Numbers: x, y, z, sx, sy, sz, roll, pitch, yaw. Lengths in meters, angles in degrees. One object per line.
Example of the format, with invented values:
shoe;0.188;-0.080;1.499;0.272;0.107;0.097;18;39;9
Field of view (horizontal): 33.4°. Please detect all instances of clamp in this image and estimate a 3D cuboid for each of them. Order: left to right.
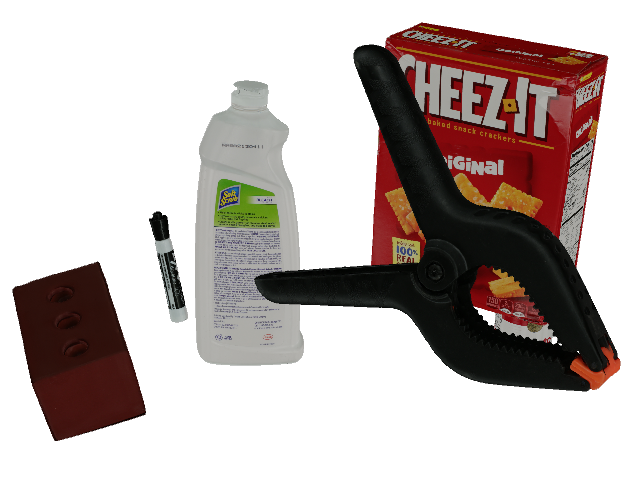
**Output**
clamp;0.067;0.003;0.565;0.210;0.165;0.036;29;26;25

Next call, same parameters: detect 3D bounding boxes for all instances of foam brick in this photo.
foam brick;-0.134;0.061;0.591;0.053;0.051;0.078;-17;43;-13

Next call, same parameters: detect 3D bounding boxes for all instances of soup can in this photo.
soup can;0.233;0.080;1.217;0.068;0.102;0.068;0;25;0

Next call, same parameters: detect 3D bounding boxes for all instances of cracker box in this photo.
cracker box;0.129;-0.054;0.865;0.164;0.214;0.072;17;29;28

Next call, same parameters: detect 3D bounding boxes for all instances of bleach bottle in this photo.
bleach bottle;-0.059;-0.014;0.942;0.102;0.251;0.068;0;22;-11

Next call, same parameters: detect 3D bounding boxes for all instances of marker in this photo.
marker;-0.160;0.028;1.123;0.020;0.121;0.020;-9;19;3
